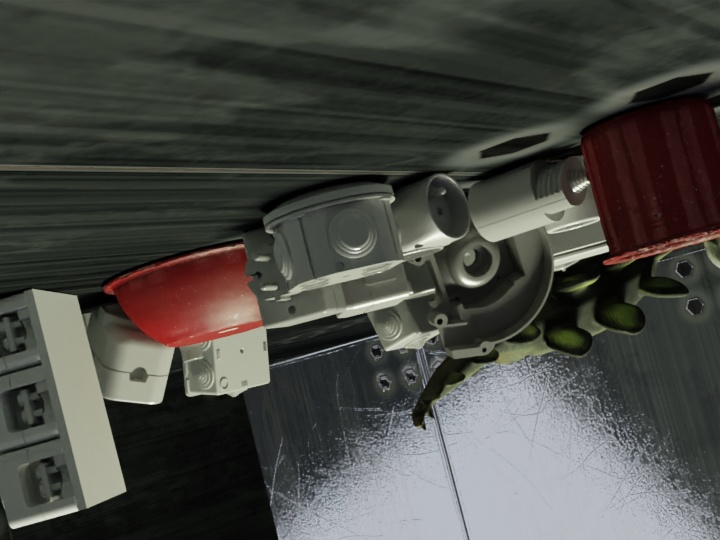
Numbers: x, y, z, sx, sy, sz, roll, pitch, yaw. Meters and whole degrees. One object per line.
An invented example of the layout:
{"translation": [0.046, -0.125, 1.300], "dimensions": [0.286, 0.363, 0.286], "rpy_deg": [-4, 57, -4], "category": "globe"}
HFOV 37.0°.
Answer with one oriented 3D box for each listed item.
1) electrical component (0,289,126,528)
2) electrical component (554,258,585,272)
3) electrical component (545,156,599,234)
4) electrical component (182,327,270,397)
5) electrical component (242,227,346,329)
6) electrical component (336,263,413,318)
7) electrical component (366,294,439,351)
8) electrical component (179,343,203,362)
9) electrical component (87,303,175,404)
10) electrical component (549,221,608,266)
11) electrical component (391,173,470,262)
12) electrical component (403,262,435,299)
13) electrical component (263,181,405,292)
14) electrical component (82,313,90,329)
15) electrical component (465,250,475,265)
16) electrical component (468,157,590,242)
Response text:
{"translation": [-0.224, 0.095, 0.751], "dimensions": [0.062, 0.150, 0.089], "rpy_deg": [-16, 175, 3], "category": "electrical component"}
{"translation": [0.178, -0.029, 1.040], "dimensions": [0.062, 0.061, 0.096], "rpy_deg": [-18, -178, 33], "category": "electrical component"}
{"translation": [0.145, -0.053, 0.753], "dimensions": [0.040, 0.046, 0.040], "rpy_deg": [-14, 175, -1], "category": "electrical component"}
{"translation": [-0.144, 0.087, 1.163], "dimensions": [0.048, 0.099, 0.100], "rpy_deg": [-2, -177, 37], "category": "electrical component"}
{"translation": [-0.050, 0.001, 0.697], "dimensions": [0.047, 0.065, 0.077], "rpy_deg": [-15, 175, 19], "category": "electrical component"}
{"translation": [0.000, 0.000, 0.831], "dimensions": [0.061, 0.061, 0.096], "rpy_deg": [-14, 175, -7], "category": "electrical component"}
{"translation": [0.045, 0.033, 1.105], "dimensions": [0.048, 0.099, 0.100], "rpy_deg": [-32, 167, 27], "category": "electrical component"}
{"translation": [-0.149, 0.047, 0.918], "dimensions": [0.048, 0.062, 0.048], "rpy_deg": [-14, 175, -1], "category": "electrical component"}
{"translation": [-0.187, 0.063, 0.863], "dimensions": [0.054, 0.059, 0.095], "rpy_deg": [10, -171, -27], "category": "electrical component"}
{"translation": [0.173, -0.041, 0.870], "dimensions": [0.096, 0.061, 0.061], "rpy_deg": [-16, 174, 19], "category": "electrical component"}
{"translation": [0.040, -0.032, 0.704], "dimensions": [0.077, 0.044, 0.079], "rpy_deg": [-19, 173, 41], "category": "electrical component"}
{"translation": [0.052, -0.006, 0.942], "dimensions": [0.045, 0.055, 0.045], "rpy_deg": [-14, 175, -1], "category": "electrical component"}
{"translation": [-0.014, -0.020, 0.645], "dimensions": [0.080, 0.051, 0.080], "rpy_deg": [-14, 175, -1], "category": "electrical component"}
{"translation": [-0.250, 0.069, 0.944], "dimensions": [0.080, 0.051, 0.080], "rpy_deg": [-14, 175, -1], "category": "electrical component"}
{"translation": [0.106, -0.007, 1.065], "dimensions": [0.078, 0.057, 0.058], "rpy_deg": [-19, 173, 43], "category": "electrical component"}
{"translation": [0.118, -0.050, 0.720], "dimensions": [0.081, 0.043, 0.043], "rpy_deg": [-19, 173, 38], "category": "electrical component"}
